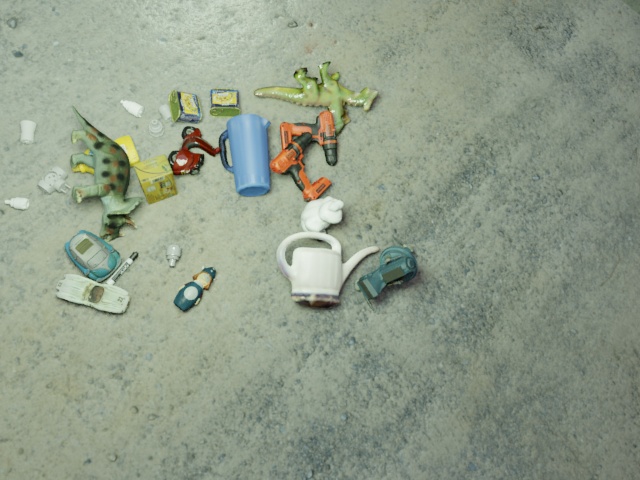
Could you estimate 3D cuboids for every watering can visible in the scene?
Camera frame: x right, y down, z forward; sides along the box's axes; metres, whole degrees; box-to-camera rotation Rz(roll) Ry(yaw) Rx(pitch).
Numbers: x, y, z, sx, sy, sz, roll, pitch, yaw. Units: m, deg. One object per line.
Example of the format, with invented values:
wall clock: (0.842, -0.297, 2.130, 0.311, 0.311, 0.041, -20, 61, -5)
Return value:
watering can: (0.030, 0.092, 1.557, 0.347, 0.103, 0.227, 8, 77, -25)

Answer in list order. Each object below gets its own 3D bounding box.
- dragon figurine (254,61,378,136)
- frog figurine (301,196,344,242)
dragon figurine: (0.001, -0.467, 1.777, 0.411, 0.121, 0.244, -20, 83, -8)
frog figurine: (0.005, -0.080, 1.592, 0.123, 0.157, 0.139, 42, 70, 7)
